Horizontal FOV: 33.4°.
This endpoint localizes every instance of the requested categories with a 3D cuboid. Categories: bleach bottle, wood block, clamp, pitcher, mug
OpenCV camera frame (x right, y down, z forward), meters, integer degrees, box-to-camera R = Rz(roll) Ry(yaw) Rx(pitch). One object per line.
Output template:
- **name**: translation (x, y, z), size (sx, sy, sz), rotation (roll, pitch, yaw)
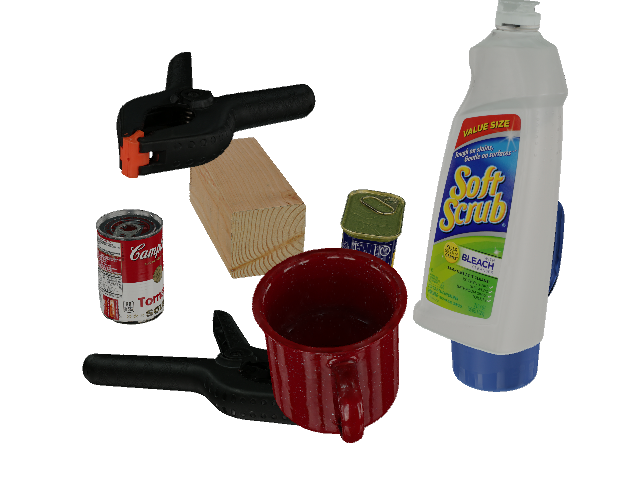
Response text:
- **bleach bottle**: translation (0.127, -0.049, 0.784), size (0.067, 0.251, 0.103), rotation (-12, 22, -41)
- **wood block**: translation (-0.094, -0.045, 1.318), size (0.090, 0.090, 0.206), rotation (-7, 30, -19)
- **clamp**: translation (-0.096, -0.093, 0.756), size (0.120, 0.039, 0.171), rotation (18, 30, 29)
- **clamp**: translation (-0.068, 0.106, 0.888), size (0.210, 0.036, 0.164), rotation (12, 20, 31)
- **pitcher**: translation (0.228, 0.058, 1.339), size (0.149, 0.243, 0.145), rotation (1, 21, 12)
- **mug**: translation (0.010, 0.072, 0.652), size (0.093, 0.081, 0.117), rotation (-10, 40, -7)

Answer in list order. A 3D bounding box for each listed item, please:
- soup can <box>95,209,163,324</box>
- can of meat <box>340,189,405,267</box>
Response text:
- **soup can**: translation (-0.197, 0.028, 1.109), size (0.068, 0.102, 0.068), rotation (2, 26, -1)
- **can of meat**: translation (0.047, 0.009, 1.039), size (0.057, 0.084, 0.102), rotation (8, 27, 4)
